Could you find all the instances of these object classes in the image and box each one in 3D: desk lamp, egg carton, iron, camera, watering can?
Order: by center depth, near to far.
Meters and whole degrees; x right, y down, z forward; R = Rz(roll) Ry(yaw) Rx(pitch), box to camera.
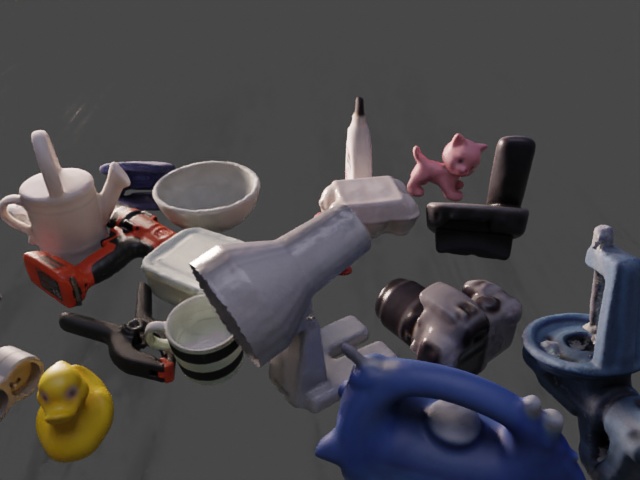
[{"bbox_3d":[0.130,0.170,0.525,0.257,0.141,0.119,9,36,14],"label":"iron"},{"bbox_3d":[-0.021,0.074,0.602,0.204,0.214,0.117,-22,40,-27],"label":"desk lamp"},{"bbox_3d":[0.144,0.088,0.679,0.143,0.101,0.136,-25,41,-31],"label":"camera"},{"bbox_3d":[-0.369,-0.069,0.831,0.173,0.194,0.100,-29,43,-34],"label":"watering can"},{"bbox_3d":[0.076,-0.050,0.906,0.150,0.069,0.107,-7,35,-9],"label":"egg carton"}]

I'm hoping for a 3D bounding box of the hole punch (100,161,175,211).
[{"bbox_3d":[-0.309,-0.109,0.979,0.108,0.091,0.101,0,35,1],"label":"hole punch"}]

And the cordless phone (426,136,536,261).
[{"bbox_3d":[0.233,-0.071,0.832,0.147,0.185,0.094,3,35,5],"label":"cordless phone"}]

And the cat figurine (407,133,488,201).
[{"bbox_3d":[0.218,-0.134,0.982,0.127,0.118,0.067,7,36,11],"label":"cat figurine"}]

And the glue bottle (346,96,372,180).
[{"bbox_3d":[0.065,-0.160,0.974,0.037,0.173,0.078,-8,35,-9],"label":"glue bottle"}]

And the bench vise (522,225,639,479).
[{"bbox_3d":[0.287,0.108,0.543,0.122,0.220,0.206,-20,39,-25],"label":"bench vise"}]

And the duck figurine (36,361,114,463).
[{"bbox_3d":[-0.260,0.162,0.591,0.077,0.086,0.104,-8,35,-10],"label":"duck figurine"}]

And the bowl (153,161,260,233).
[{"bbox_3d":[-0.176,-0.058,0.917,0.167,0.075,0.167,0,35,1],"label":"bowl"}]

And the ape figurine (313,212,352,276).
[{"bbox_3d":[0.007,0.003,0.811,0.076,0.092,0.077,-1,35,-1],"label":"ape figurine"}]
